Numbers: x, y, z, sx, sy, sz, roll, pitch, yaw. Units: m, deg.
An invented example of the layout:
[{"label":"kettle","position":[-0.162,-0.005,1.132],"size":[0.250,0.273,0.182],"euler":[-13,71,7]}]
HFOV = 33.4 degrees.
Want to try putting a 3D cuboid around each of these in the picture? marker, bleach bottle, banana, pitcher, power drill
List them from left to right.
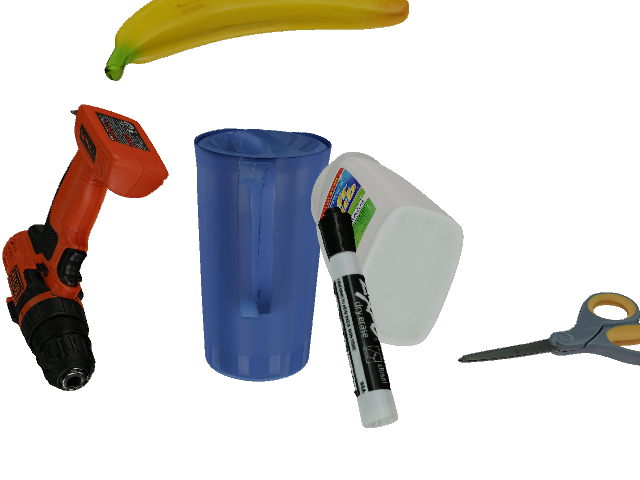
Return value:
[{"label":"power drill","position":[-0.190,0.001,0.847],"size":[0.057,0.188,0.185],"euler":[16,25,-38]},{"label":"banana","position":[-0.045,-0.138,0.669],"size":[0.197,0.070,0.037],"euler":[-16,-35,-16]},{"label":"pitcher","position":[-0.062,0.016,1.058],"size":[0.148,0.243,0.145],"euler":[-14,24,-41]},{"label":"marker","position":[0.019,0.038,0.565],"size":[0.020,0.121,0.020],"euler":[-11,-22,-5]},{"label":"bleach bottle","position":[0.034,-0.009,0.835],"size":[0.068,0.102,0.251],"euler":[18,10,-16]}]

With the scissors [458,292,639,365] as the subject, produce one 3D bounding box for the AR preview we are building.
[{"label":"scissors","position":[0.198,0.072,0.873],"size":[0.201,0.016,0.096],"euler":[3,32,-12]}]
